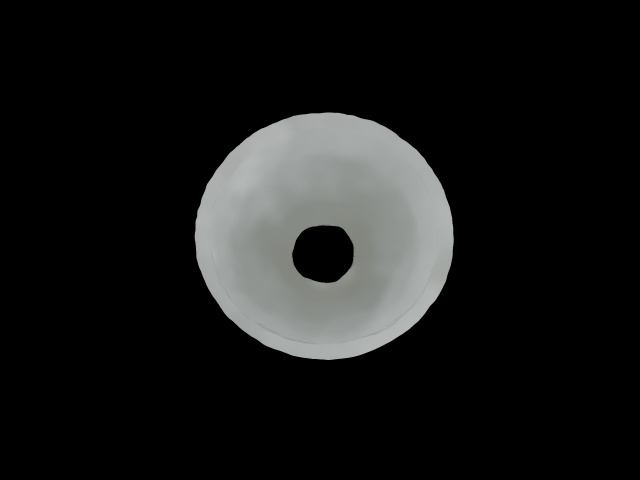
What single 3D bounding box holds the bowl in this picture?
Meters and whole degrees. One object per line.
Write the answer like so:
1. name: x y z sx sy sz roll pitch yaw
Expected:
1. bowl: 0.004 0.001 0.400 0.167 0.075 0.167 0 75 0
